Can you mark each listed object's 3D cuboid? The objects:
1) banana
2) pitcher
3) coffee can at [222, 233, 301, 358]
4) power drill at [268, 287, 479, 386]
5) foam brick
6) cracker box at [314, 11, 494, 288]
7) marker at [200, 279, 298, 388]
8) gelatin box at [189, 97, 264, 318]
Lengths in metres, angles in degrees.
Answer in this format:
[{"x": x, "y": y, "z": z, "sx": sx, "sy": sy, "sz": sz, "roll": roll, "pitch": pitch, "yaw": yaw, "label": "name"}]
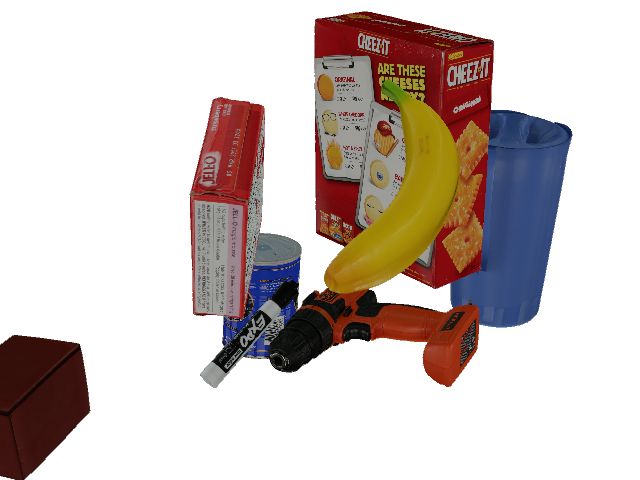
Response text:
[{"x": 0.056, "y": -0.031, "z": 0.715, "sx": 0.069, "sy": 0.197, "sz": 0.037, "roll": 12, "pitch": -43, "yaw": 6, "label": "banana"}, {"x": 0.208, "y": -0.021, "z": 1.251, "sx": 0.149, "sy": 0.243, "sz": 0.145, "roll": -1, "pitch": 25, "yaw": -5, "label": "pitcher"}, {"x": -0.079, "y": 0.073, "z": 1.427, "sx": 0.103, "sy": 0.140, "sz": 0.103, "roll": 3, "pitch": 21, "yaw": -1, "label": "coffee can"}, {"x": 0.059, "y": 0.098, "z": 1.111, "sx": 0.188, "sy": 0.057, "sz": 0.184, "roll": 11, "pitch": 28, "yaw": 25, "label": "power drill"}, {"x": -0.188, "y": 0.102, "z": 0.666, "sx": 0.053, "sy": 0.051, "sz": 0.078, "roll": 7, "pitch": 28, "yaw": 21, "label": "foam brick"}, {"x": 0.071, "y": -0.086, "z": 0.960, "sx": 0.071, "sy": 0.214, "sz": 0.164, "roll": -19, "pitch": 30, "yaw": -36, "label": "cracker box"}, {"x": -0.061, "y": 0.082, "z": 0.958, "sx": 0.020, "sy": 0.121, "sz": 0.020, "roll": 37, "pitch": -19, "yaw": 15, "label": "marker"}, {"x": -0.048, "y": -0.016, "z": 0.546, "sx": 0.030, "sy": 0.073, "sz": 0.089, "roll": 6, "pitch": -44, "yaw": 1, "label": "gelatin box"}]
